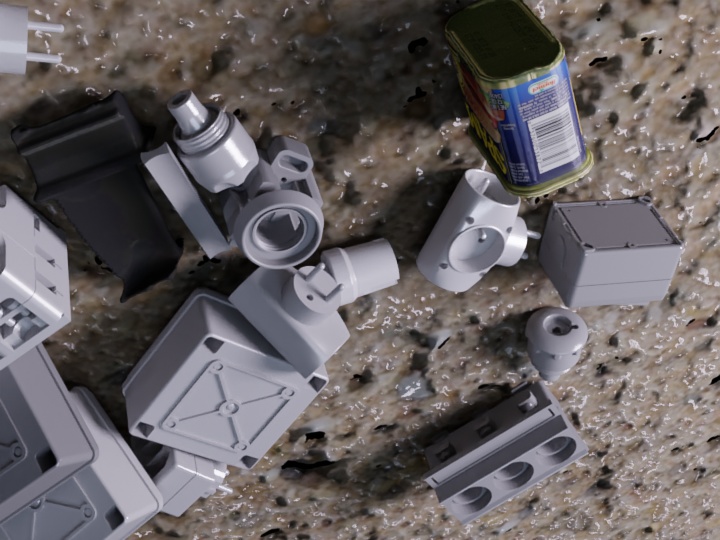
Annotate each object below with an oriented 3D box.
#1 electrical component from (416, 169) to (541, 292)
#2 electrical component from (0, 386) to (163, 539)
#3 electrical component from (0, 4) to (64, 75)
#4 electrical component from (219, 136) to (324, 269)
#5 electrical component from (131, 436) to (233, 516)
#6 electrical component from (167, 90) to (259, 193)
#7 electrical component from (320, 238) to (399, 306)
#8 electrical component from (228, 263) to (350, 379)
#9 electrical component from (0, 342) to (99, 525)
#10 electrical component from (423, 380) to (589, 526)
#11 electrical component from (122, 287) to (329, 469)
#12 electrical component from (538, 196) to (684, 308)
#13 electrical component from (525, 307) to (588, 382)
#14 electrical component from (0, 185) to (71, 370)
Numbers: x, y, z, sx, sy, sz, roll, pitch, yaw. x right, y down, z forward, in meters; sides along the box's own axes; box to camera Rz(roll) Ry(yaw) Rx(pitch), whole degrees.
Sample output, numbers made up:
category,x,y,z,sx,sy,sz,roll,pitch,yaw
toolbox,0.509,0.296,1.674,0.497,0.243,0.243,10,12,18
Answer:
category,x,y,z,sx,sy,sz,roll,pitch,yaw
electrical component,0.091,-0.024,0.759,0.079,0.044,0.077,12,124,-26
electrical component,-0.215,0.158,0.767,0.109,0.108,0.056,-40,169,16
electrical component,-0.202,-0.126,0.581,0.079,0.043,0.077,2,128,-20
electrical component,-0.056,-0.038,0.692,0.058,0.057,0.078,18,121,-29
electrical component,-0.128,0.150,0.820,0.077,0.065,0.047,31,114,-35
electrical component,-0.093,-0.081,0.653,0.043,0.043,0.062,-29,129,7
electrical component,0.000,0.000,0.754,0.046,0.040,0.040,-17,132,-11
electrical component,-0.039,0.023,0.726,0.077,0.044,0.079,46,132,-1
electrical component,-0.248,0.107,0.713,0.109,0.108,0.056,-34,169,12
electrical component,0.119,0.151,0.901,0.121,0.063,0.078,-33,131,10
electrical component,-0.098,0.080,0.778,0.109,0.056,0.108,25,118,-32
electrical component,0.187,-0.011,0.789,0.096,0.061,0.061,-4,130,-15
electrical component,0.154,0.063,0.853,0.048,0.048,0.062,-11,138,-9
electrical component,-0.257,0.026,0.659,0.150,0.089,0.061,-34,131,11
